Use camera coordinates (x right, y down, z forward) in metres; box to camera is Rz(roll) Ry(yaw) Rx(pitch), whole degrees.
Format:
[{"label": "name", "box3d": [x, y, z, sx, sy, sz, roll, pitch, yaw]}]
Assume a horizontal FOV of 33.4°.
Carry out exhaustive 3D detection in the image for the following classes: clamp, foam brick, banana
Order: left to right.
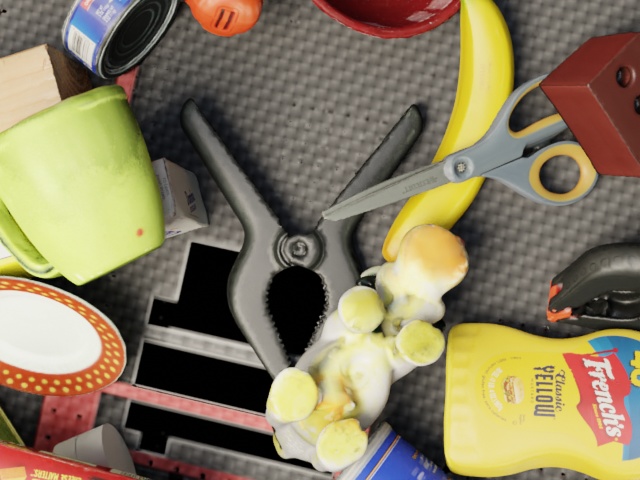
[{"label": "clamp", "box3d": [-0.005, 0.001, 0.723, 0.164, 0.036, 0.210, -5, 88, 0]}, {"label": "banana", "box3d": [0.091, -0.076, 0.710, 0.069, 0.037, 0.198, 10, 95, -15]}, {"label": "foam brick", "box3d": [0.190, -0.086, 0.679, 0.053, 0.051, 0.078, -44, 109, -12]}, {"label": "clamp", "box3d": [0.218, 0.020, 0.654, 0.172, 0.120, 0.039, -7, 42, 26]}]

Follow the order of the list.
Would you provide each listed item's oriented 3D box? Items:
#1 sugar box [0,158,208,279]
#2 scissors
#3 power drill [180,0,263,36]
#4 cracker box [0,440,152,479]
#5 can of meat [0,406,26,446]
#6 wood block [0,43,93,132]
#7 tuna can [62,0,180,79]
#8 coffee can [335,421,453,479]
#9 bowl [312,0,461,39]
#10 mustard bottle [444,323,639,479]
[{"label": "sugar box", "box3d": [-0.170, -0.006, 0.715, 0.176, 0.093, 0.048, -14, 85, 6]}, {"label": "scissors", "box3d": [0.104, -0.034, 0.688, 0.201, 0.016, 0.096, -36, 106, -14]}, {"label": "power drill", "box3d": [-0.116, -0.230, 0.691, 0.187, 0.057, 0.184, 13, 55, -15]}, {"label": "cracker box", "box3d": [-0.182, 0.234, 0.631, 0.164, 0.072, 0.213, 16, 77, -5]}, {"label": "can of meat", "box3d": [-0.250, 0.153, 0.726, 0.084, 0.057, 0.102, -31, 96, 0]}, {"label": "wood block", "box3d": [-0.257, -0.053, 0.731, 0.206, 0.090, 0.091, -16, 85, 5]}, {"label": "tuna can", "box3d": [-0.134, -0.152, 0.726, 0.034, 0.086, 0.086, 40, 91, 6]}, {"label": "coffee can", "box3d": [0.063, 0.198, 0.667, 0.140, 0.102, 0.103, 38, 91, 8]}, {"label": "bowl", "box3d": [0.033, -0.212, 0.706, 0.161, 0.055, 0.162, -2, 94, -26]}, {"label": "mustard bottle", "box3d": [0.176, 0.104, 0.676, 0.192, 0.058, 0.096, 1, 65, 9]}]
